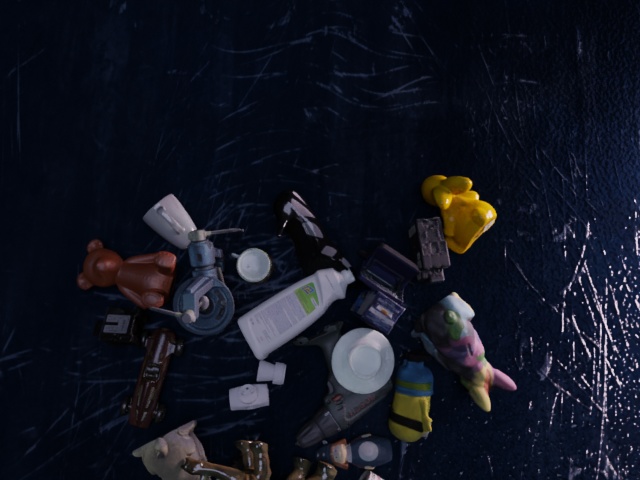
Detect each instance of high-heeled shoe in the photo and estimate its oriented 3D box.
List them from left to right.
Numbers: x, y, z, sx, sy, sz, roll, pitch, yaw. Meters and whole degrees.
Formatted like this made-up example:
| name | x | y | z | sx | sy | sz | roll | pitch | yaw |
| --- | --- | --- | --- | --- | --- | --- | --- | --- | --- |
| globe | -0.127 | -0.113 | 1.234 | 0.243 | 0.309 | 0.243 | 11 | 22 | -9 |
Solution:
| name | x | y | z | sx | sy | sz | roll | pitch | yaw |
| --- | --- | --- | --- | --- | --- | --- | --- | --- | --- |
| high-heeled shoe | -0.002 | -0.004 | 1.164 | 0.248 | 0.086 | 0.145 | 37 | 41 | -19 |

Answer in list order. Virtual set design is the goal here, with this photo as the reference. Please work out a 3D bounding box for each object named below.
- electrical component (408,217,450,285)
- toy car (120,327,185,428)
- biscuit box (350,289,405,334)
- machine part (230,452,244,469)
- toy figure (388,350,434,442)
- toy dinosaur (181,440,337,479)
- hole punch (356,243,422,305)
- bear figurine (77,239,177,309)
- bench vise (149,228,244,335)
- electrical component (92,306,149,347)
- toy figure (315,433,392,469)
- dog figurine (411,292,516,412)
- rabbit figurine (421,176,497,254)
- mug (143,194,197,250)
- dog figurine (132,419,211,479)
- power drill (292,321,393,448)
| name | x | y | z | sx | sy | sz | roll | pitch | yaw |
| --- | --- | --- | --- | --- | --- | --- | --- | --- | --- |
| electrical component | 0.228 | 0.026 | 1.133 | 0.058 | 0.115 | 0.134 | -8 | 82 | 0 |
| toy car | -0.341 | 0.278 | 1.090 | 0.089 | 0.053 | 0.202 | 16 | 79 | -4 |
| biscuit box | 0.108 | 0.138 | 1.062 | 0.063 | 0.202 | 0.059 | 34 | 85 | 0 |
| machine part | -0.138 | 0.492 | 1.076 | 0.084 | 0.039 | 0.139 | -23 | 85 | -2 |
| toy figure | 0.188 | 0.319 | 1.103 | 0.089 | 0.082 | 0.180 | 1 | 88 | 15 |
| toy dinosaur | -0.050 | 0.515 | 1.022 | 0.471 | 0.105 | 0.198 | 27 | 65 | -17 |
| hole punch | 0.134 | 0.078 | 1.117 | 0.142 | 0.115 | 0.092 | 30 | 74 | 0 |
| bear figurine | -0.393 | 0.064 | 1.084 | 0.196 | 0.132 | 0.120 | 19 | 77 | -7 |
| bench vise | -0.229 | 0.093 | 1.039 | 0.129 | 0.240 | 0.223 | 5 | 99 | 1 |
| electrical component | -0.413 | 0.174 | 1.086 | 0.119 | 0.047 | 0.075 | 4 | 65 | 15 |
| toy figure | 0.067 | 0.429 | 1.091 | 0.155 | 0.057 | 0.064 | -4 | 39 | -4 |
| dog figurine | 0.296 | 0.229 | 1.080 | 0.108 | 0.191 | 0.219 | -35 | 69 | -14 |
| rabbit figurine | 0.279 | -0.073 | 1.148 | 0.122 | 0.162 | 0.173 | -42 | 68 | 4 |
| mug | -0.302 | -0.034 | 1.118 | 0.107 | 0.109 | 0.081 | 47 | 74 | -8 |
| dog figurine | -0.254 | 0.453 | 1.012 | 0.121 | 0.172 | 0.190 | -28 | 77 | 3 |
| power drill | 0.018 | 0.283 | 1.098 | 0.232 | 0.086 | 0.207 | -25 | 80 | -9 |
